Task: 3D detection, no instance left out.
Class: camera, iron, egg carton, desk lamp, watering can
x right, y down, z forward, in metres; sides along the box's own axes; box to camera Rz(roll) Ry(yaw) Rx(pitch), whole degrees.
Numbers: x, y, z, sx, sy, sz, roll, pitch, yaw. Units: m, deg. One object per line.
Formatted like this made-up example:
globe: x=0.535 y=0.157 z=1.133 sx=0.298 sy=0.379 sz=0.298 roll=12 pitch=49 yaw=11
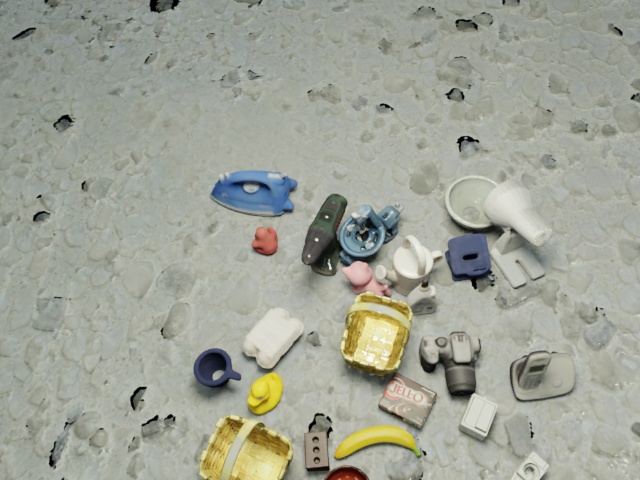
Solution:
camera: x=0.313 y=0.293 z=1.353 sx=0.143 sy=0.101 sz=0.137 roll=-2 pitch=61 yaw=3
iron: x=-0.198 y=-0.152 z=1.609 sx=0.258 sy=0.141 sz=0.118 roll=3 pitch=61 yaw=5
egg carton: x=-0.118 y=0.243 z=1.426 sx=0.107 sy=0.069 sz=0.150 roll=34 pitch=68 yaw=20
desk lamp: x=0.502 y=-0.020 z=1.449 sx=0.118 sy=0.214 sz=0.203 roll=-24 pitch=62 yaw=-9
watering can: x=0.226 y=0.063 z=1.432 sx=0.173 sy=0.194 sz=0.100 roll=-40 pitch=66 yaw=-17

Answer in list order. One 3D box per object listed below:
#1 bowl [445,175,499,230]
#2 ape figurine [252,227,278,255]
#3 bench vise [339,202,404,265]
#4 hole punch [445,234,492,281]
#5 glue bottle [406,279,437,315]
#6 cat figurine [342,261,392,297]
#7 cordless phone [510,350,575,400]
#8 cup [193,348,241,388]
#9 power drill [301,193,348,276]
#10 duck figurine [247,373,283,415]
bowl: x=0.423 y=-0.091 z=1.573 sx=0.167 sy=0.075 sz=0.167 roll=-1 pitch=61 yaw=3
ape figurine: x=-0.151 y=-0.005 z=1.553 sx=0.078 sy=0.092 sz=0.076 roll=-25 pitch=62 yaw=-10
bench vise: x=0.127 y=-0.050 z=1.486 sx=0.121 sy=0.220 sz=0.208 roll=27 pitch=66 yaw=18
hole punch: x=0.389 y=0.045 z=1.491 sx=0.108 sy=0.091 sz=0.101 roll=-10 pitch=61 yaw=-2
glue bottle: x=0.252 y=0.135 z=1.403 sx=0.078 sy=0.173 sz=0.037 roll=-6 pitch=61 yaw=1
cat figurine: x=0.120 y=0.102 z=1.461 sx=0.127 sy=0.118 sz=0.067 roll=30 pitch=67 yaw=19
cordless phone: x=0.513 y=0.291 z=1.292 sx=0.147 sy=0.185 sz=0.094 roll=-11 pitch=61 yaw=-2
cup: x=-0.236 y=0.321 z=1.376 sx=0.117 sy=0.095 sz=0.092 roll=16 pitch=63 yaw=12
power drill: x=0.013 y=0.005 z=1.470 sx=0.075 sy=0.208 sz=0.230 roll=15 pitch=63 yaw=12
duck figurine: x=-0.134 y=0.356 z=1.355 sx=0.077 sy=0.086 sz=0.105 roll=31 pitch=67 yaw=19
